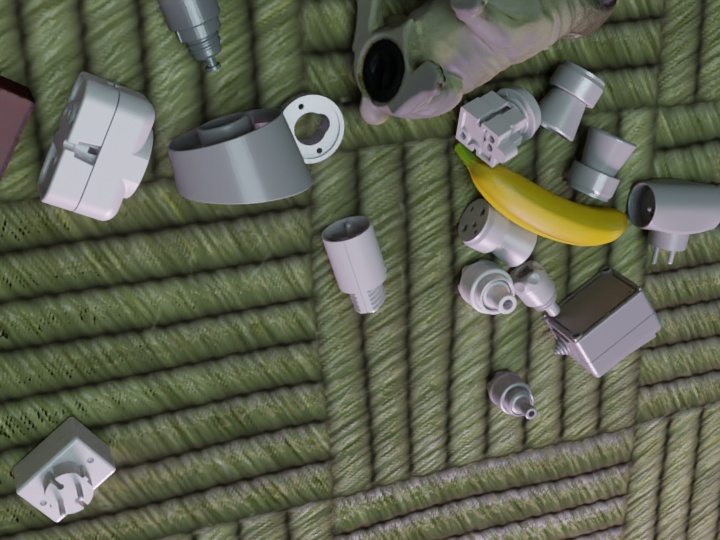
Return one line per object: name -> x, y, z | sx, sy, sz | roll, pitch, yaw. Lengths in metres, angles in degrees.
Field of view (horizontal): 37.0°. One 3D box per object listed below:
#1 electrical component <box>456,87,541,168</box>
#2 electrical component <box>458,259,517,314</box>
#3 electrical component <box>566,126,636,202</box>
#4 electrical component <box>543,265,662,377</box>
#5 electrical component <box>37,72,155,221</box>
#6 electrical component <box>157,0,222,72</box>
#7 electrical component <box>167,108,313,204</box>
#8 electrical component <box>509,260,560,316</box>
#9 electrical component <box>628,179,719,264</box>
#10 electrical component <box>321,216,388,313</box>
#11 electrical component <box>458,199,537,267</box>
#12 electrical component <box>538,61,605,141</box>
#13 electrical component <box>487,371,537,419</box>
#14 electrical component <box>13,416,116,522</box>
electrical component -> 0.117, -0.122, 0.895 | 0.055, 0.066, 0.048 | -33, 151, -25
electrical component -> 0.116, 0.019, 0.949 | 0.043, 0.062, 0.043 | -8, 114, -19
electrical component -> 0.212, -0.094, 0.952 | 0.045, 0.045, 0.055 | 17, 104, -27
electrical component -> 0.224, 0.054, 1.007 | 0.096, 0.061, 0.061 | -38, 120, -3
electrical component -> -0.190, -0.088, 0.787 | 0.059, 0.053, 0.095 | 19, 103, -27
electrical component -> -0.121, -0.182, 0.783 | 0.040, 0.040, 0.078 | -25, 118, -11
electrical component -> -0.092, -0.082, 0.805 | 0.099, 0.099, 0.064 | -22, 111, -12
electrical component -> 0.164, 0.020, 0.985 | 0.035, 0.035, 0.061 | -44, 123, 0
electrical component -> 0.291, -0.042, 1.005 | 0.077, 0.043, 0.079 | 0, 111, -22
electrical component -> 0.000, 0.000, 0.906 | 0.043, 0.043, 0.081 | -24, 118, -11
electrical component -> 0.120, -0.033, 0.939 | 0.055, 0.045, 0.045 | 24, 101, -28
electrical component -> 0.176, -0.144, 0.916 | 0.045, 0.045, 0.055 | 27, 99, -29
electrical component -> 0.145, 0.120, 1.003 | 0.035, 0.061, 0.035 | -8, 114, -19
electrical component -> -0.235, 0.169, 0.861 | 0.066, 0.076, 0.047 | -42, 120, -1
